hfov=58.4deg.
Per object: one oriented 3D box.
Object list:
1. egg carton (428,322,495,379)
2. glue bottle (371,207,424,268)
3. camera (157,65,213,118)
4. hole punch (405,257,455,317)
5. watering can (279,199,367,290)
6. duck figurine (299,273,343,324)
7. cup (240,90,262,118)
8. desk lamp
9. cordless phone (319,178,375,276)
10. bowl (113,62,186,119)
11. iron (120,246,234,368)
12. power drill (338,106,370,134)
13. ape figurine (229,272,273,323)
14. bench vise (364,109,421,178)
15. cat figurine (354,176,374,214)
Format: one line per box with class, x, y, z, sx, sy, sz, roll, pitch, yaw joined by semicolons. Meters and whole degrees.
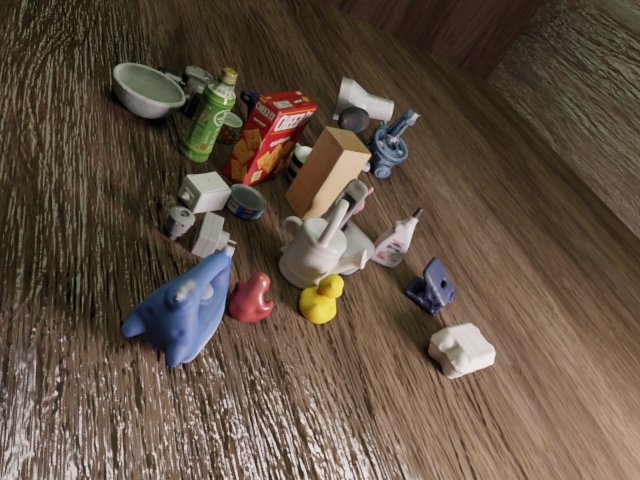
egg carton;0.299;0.232;1.207;0.151;0.069;0.107;-3;47;-45
glue bottle;0.187;-0.011;1.334;0.078;0.173;0.037;22;33;-19
camera;-0.341;-0.394;1.435;0.137;0.100;0.143;20;34;-22
hole punch;0.268;0.106;1.328;0.101;0.091;0.109;39;32;8
watering can;0.011;0.003;1.131;0.173;0.194;0.101;21;34;-21
duck figurine;0.010;0.104;1.096;0.077;0.086;0.105;36;31;4
cup;-0.171;-0.334;1.517;0.118;0.095;0.092;30;31;-8
desk lamp;0.107;-0.344;1.674;0.203;0.213;0.118;27;32;-12
cordless phone;0.066;-0.028;1.232;0.147;0.185;0.094;42;32;13
bowl;-0.401;-0.330;1.317;0.168;0.074;0.167;24;33;-16
iron;-0.190;0.074;0.898;0.118;0.141;0.258;34;31;-1
power drill;0.057;-0.267;1.528;0.075;0.208;0.230;36;31;3
ape figurine;-0.115;0.093;0.989;0.077;0.092;0.076;46;33;19
bench vise;0.209;-0.323;1.734;0.122;0.219;0.207;9;39;-35
cat figurine;0.078;-0.148;1.471;0.128;0.117;0.067;36;31;4
